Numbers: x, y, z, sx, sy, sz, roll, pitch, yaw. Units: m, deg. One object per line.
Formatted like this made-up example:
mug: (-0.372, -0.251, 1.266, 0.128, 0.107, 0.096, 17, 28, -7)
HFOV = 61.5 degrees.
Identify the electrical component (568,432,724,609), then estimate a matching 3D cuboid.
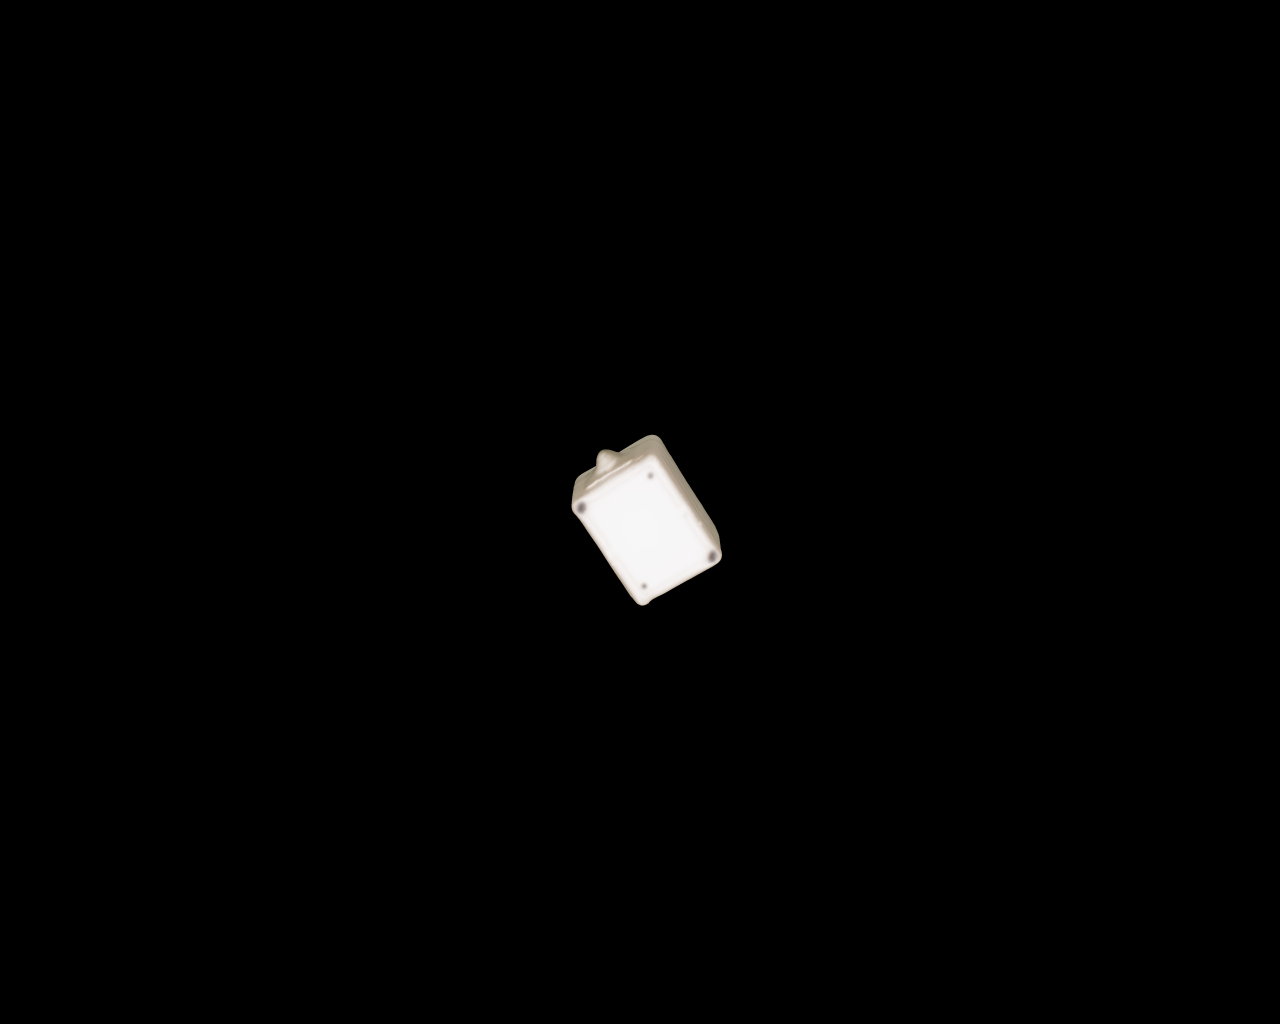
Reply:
electrical component: (0.001, -0.003, 0.650, 0.061, 0.096, 0.061, -30, 16, 9)
